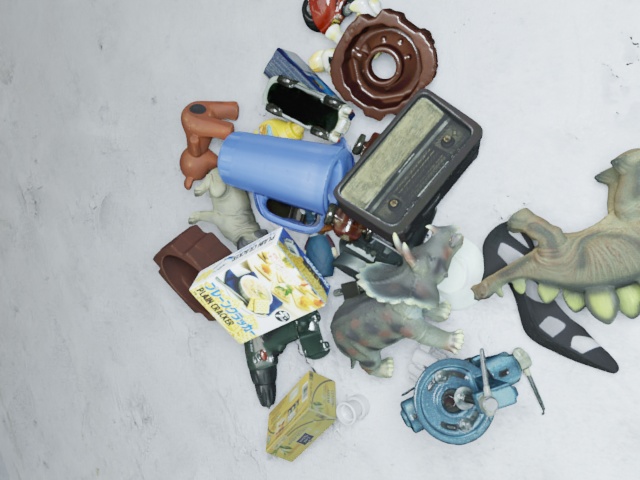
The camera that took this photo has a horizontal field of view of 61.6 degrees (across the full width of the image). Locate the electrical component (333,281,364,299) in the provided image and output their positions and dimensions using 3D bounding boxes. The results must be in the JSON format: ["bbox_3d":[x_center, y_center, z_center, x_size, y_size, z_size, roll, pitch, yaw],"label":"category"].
[{"bbox_3d":[0.068,0.110,1.031,0.094,0.021,0.063,-15,86,37],"label":"electrical component"}]

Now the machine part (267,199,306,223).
[{"bbox_3d":[-0.074,-0.068,1.113,0.139,0.039,0.084,28,116,31],"label":"machine part"}]

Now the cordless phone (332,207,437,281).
[{"bbox_3d":[0.117,-0.006,0.958,0.147,0.088,0.184,32,102,33],"label":"cordless phone"}]

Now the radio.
[{"bbox_3d":[0.142,-0.111,0.848,0.131,0.073,0.229,39,87,20],"label":"radio"}]

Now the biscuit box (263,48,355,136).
[{"bbox_3d":[-0.022,-0.283,1.034,0.203,0.059,0.062,51,120,23],"label":"biscuit box"}]

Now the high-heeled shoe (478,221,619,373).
[{"bbox_3d":[0.348,0.078,0.800,0.249,0.086,0.145,32,83,13],"label":"high-heeled shoe"}]

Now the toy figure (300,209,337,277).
[{"bbox_3d":[-0.004,-0.003,1.052,0.058,0.064,0.154,161,104,-75],"label":"toy figure"}]

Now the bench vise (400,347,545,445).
[{"bbox_3d":[0.230,0.220,0.776,0.224,0.240,0.129,-13,77,-3],"label":"bench vise"}]

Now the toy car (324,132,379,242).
[{"bbox_3d":[0.078,-0.093,0.923,0.089,0.053,0.202,24,80,-3],"label":"toy car"}]

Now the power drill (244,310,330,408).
[{"bbox_3d":[-0.078,0.229,1.129,0.207,0.086,0.232,-25,77,45],"label":"power drill"}]

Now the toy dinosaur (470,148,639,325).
[{"bbox_3d":[0.414,-0.010,0.686,0.471,0.105,0.198,-31,78,26],"label":"toy dinosaur"}]

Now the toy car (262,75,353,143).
[{"bbox_3d":[-0.025,-0.238,0.968,0.202,0.056,0.073,32,106,29],"label":"toy car"}]

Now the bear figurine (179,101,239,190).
[{"bbox_3d":[-0.252,-0.207,1.202,0.132,0.120,0.195,6,134,-3],"label":"bear figurine"}]

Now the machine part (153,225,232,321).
[{"bbox_3d":[-0.254,0.074,1.177,0.201,0.087,0.201,50,144,-11],"label":"machine part"}]

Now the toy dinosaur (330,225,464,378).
[{"bbox_3d":[0.091,0.132,0.879,0.192,0.131,0.404,29,135,-16],"label":"toy dinosaur"}]

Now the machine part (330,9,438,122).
[{"bbox_3d":[0.107,-0.291,0.897,0.180,0.056,0.179,9,119,17],"label":"machine part"}]

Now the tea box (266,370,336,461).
[{"bbox_3d":[-0.039,0.356,1.085,0.169,0.068,0.098,-52,20,31],"label":"tea box"}]

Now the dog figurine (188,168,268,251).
[{"bbox_3d":[-0.166,-0.060,1.158,0.191,0.121,0.172,28,119,19],"label":"dog figurine"}]

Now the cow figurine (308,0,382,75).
[{"bbox_3d":[0.057,-0.342,0.965,0.167,0.068,0.098,-39,78,35],"label":"cow figurine"}]

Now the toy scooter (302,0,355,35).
[{"bbox_3d":[0.032,-0.470,0.965,0.135,0.075,0.183,-2,89,38],"label":"toy scooter"}]
